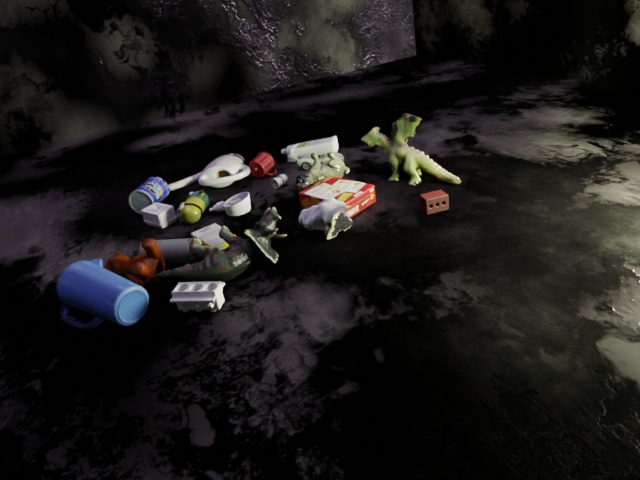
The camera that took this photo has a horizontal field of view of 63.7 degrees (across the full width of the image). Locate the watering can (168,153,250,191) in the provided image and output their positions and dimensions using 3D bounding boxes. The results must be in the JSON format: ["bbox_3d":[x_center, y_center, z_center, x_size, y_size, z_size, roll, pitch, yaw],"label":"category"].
[{"bbox_3d":[-0.449,-0.276,2.147,0.347,0.102,0.229,-6,26,11],"label":"watering can"}]

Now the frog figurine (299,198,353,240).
[{"bbox_3d":[0.005,-0.082,1.622,0.161,0.120,0.139,28,63,34],"label":"frog figurine"}]

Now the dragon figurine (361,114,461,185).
[{"bbox_3d":[0.326,-0.336,1.874,0.412,0.239,0.124,12,29,40],"label":"dragon figurine"}]
